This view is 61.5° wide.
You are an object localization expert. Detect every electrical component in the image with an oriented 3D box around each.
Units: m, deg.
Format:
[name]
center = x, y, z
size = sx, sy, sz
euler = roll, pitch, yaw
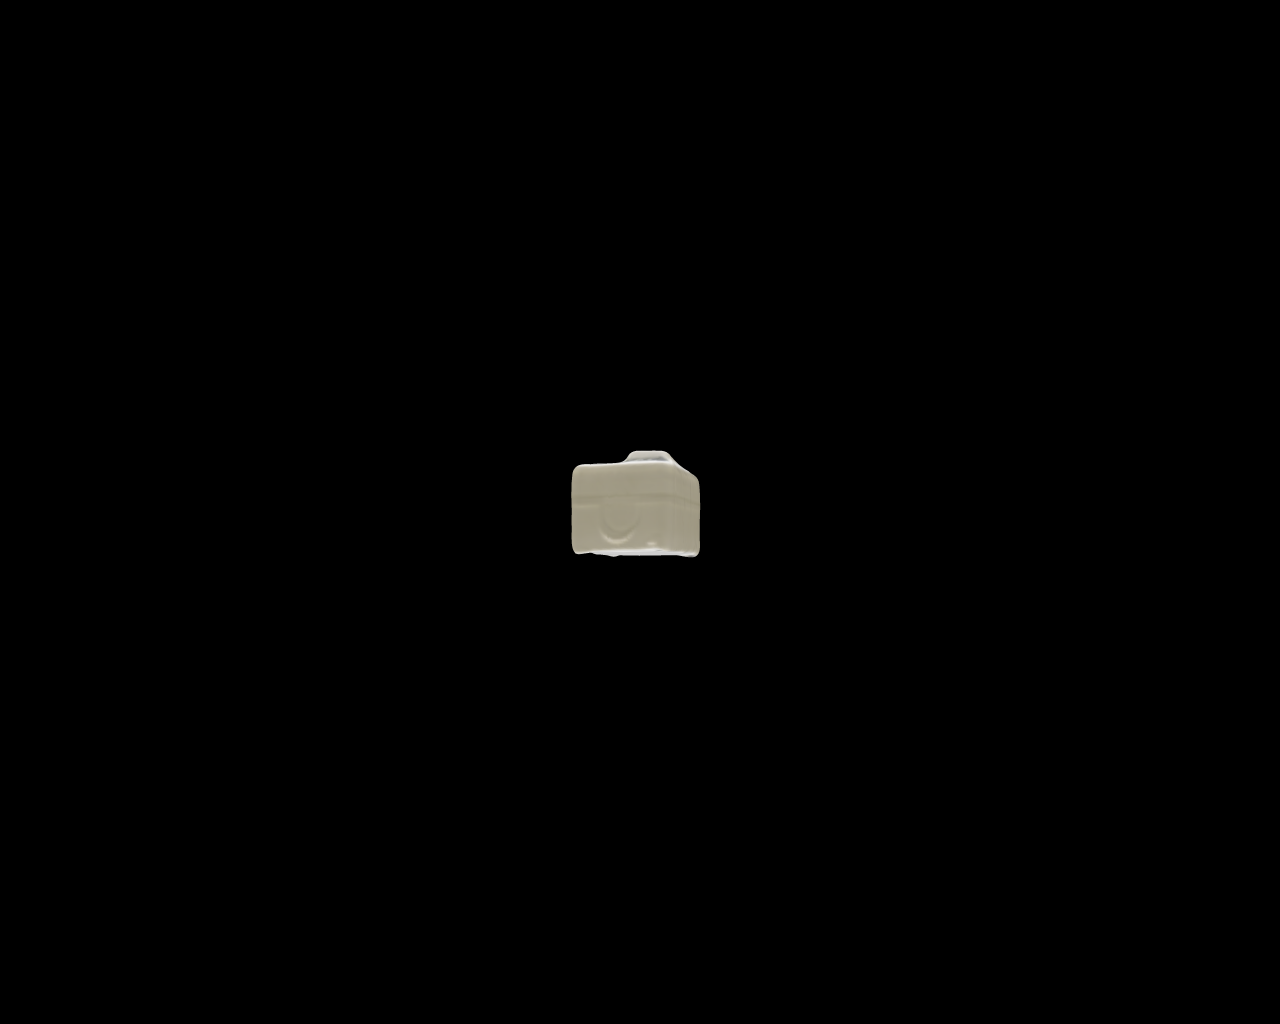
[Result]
[electrical component]
center = 0.001, -0.003, 0.650
size = 0.062, 0.061, 0.096
euler = -1, -5, 15
